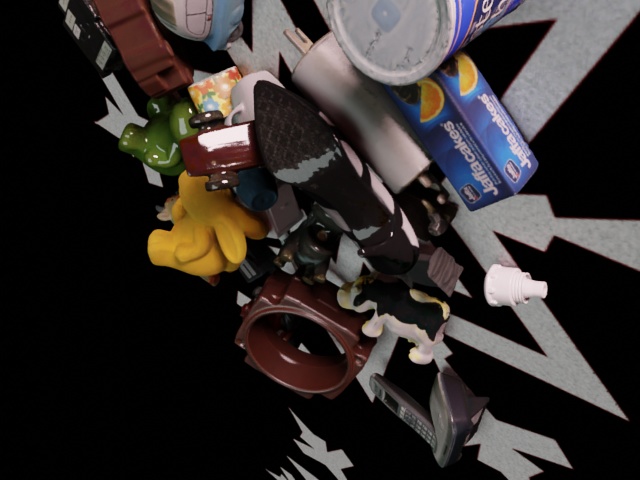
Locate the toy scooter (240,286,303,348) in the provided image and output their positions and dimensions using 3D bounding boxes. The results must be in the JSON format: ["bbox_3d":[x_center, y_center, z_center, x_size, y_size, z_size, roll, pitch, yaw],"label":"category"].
[{"bbox_3d":[-0.096,0.140,1.020,0.135,0.075,0.183,31,147,17],"label":"toy scooter"}]

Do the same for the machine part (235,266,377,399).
[{"bbox_3d":[-0.025,0.156,0.875,0.201,0.087,0.201,31,131,-2],"label":"machine part"}]

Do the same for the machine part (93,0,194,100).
[{"bbox_3d":[-0.219,-0.269,0.683,0.179,0.056,0.179,-23,-89,-85],"label":"machine part"}]

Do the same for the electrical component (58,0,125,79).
[{"bbox_3d":[-0.346,-0.339,0.837,0.115,0.058,0.134,-17,110,53],"label":"electrical component"}]

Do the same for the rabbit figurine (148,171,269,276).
[{"bbox_3d":[-0.163,-0.024,0.768,0.162,0.122,0.173,29,135,14],"label":"rabbit figurine"}]

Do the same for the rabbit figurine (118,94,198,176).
[{"bbox_3d":[-0.209,-0.148,0.814,0.159,0.121,0.170,52,151,-18],"label":"rabbit figurine"}]

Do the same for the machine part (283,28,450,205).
[{"bbox_3d":[0.052,-0.133,0.565,0.243,0.079,0.079,47,147,1],"label":"machine part"}]

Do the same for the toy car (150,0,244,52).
[{"bbox_3d":[-0.146,-0.289,0.614,0.109,0.103,0.161,41,145,13],"label":"toy car"}]

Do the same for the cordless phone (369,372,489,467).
[{"bbox_3d":[0.155,0.247,0.835,0.184,0.089,0.146,33,145,30],"label":"cordless phone"}]

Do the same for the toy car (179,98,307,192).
[{"bbox_3d":[-0.056,-0.114,0.613,0.053,0.202,0.089,-162,57,-74],"label":"toy car"}]

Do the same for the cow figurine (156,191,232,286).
[{"bbox_3d":[-0.236,-0.014,1.026,0.127,0.085,0.194,24,141,24],"label":"cow figurine"}]

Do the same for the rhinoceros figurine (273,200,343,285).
[{"bbox_3d":[-0.002,-0.002,0.743,0.073,0.112,0.190,33,160,-6],"label":"rhinoceros figurine"}]

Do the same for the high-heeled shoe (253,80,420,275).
[{"bbox_3d":[0.026,-0.069,0.591,0.086,0.145,0.249,-33,80,26],"label":"high-heeled shoe"}]

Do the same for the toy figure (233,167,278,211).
[{"bbox_3d":[-0.103,-0.108,0.747,0.064,0.058,0.155,-52,50,31],"label":"toy figure"}]

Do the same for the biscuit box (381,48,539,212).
[{"bbox_3d":[0.121,-0.127,0.505,0.202,0.059,0.063,53,147,-7],"label":"biscuit box"}]

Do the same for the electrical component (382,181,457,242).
[{"bbox_3d":[0.106,-0.036,0.630,0.102,0.045,0.078,33,143,23],"label":"electrical component"}]

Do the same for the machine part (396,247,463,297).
[{"bbox_3d":[0.117,0.030,0.671,0.084,0.039,0.139,53,162,-22],"label":"machine part"}]

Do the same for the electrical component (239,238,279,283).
[{"bbox_3d":[-0.111,0.046,0.969,0.119,0.048,0.075,55,147,-7],"label":"electrical component"}]

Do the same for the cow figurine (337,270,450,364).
[{"bbox_3d":[0.097,0.090,0.750,0.168,0.068,0.098,28,136,24],"label":"cow figurine"}]

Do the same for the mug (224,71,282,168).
[{"bbox_3d":[-0.075,-0.151,0.676,0.081,0.109,0.107,-26,91,56],"label":"mug"}]
